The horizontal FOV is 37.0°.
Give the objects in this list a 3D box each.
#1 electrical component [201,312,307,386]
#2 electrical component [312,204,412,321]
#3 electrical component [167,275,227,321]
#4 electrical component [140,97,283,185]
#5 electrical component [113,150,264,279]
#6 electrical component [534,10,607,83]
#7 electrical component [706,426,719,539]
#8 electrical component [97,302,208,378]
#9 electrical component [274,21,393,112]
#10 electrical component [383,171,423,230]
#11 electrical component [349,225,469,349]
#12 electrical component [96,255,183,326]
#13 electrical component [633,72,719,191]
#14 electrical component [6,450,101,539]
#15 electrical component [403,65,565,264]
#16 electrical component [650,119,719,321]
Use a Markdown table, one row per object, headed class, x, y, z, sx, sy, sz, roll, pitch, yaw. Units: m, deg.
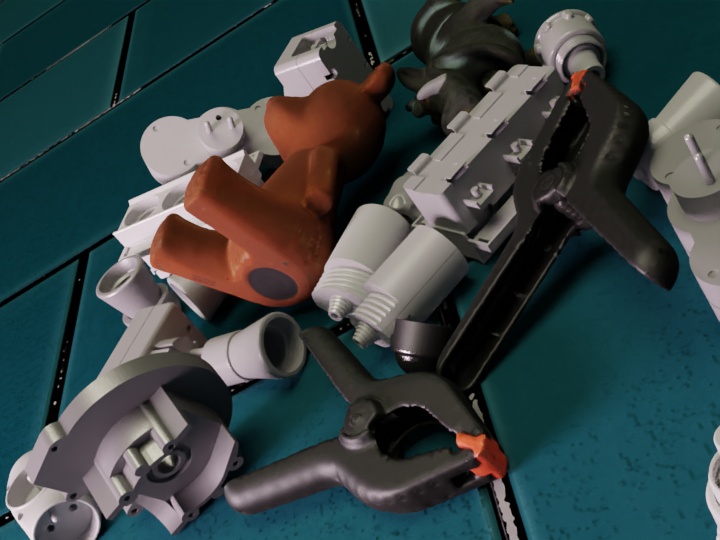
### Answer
| class | x | y | z | sx | sy | sz | roll | pitch | yaw |
| --- | --- | --- | --- | --- | --- | --- | --- | --- | --- |
| electrical component | -0.073 | 0.056 | 0.714 | 0.065 | 0.044 | 0.044 | -17 | 36 | 38 |
| electrical component | 0.000 | 0.000 | 0.709 | 0.043 | 0.043 | 0.081 | -6 | 43 | 41 |
| electrical component | -0.111 | 0.004 | 0.816 | 0.055 | 0.045 | 0.045 | -45 | 32 | -13 |
| electrical component | -0.114 | -0.111 | 0.897 | 0.138 | 0.052 | 0.073 | -12 | -12 | -4 |
| electrical component | -0.130 | -0.041 | 0.875 | 0.121 | 0.063 | 0.078 | -20 | 36 | 27 |
| electrical component | 0.152 | -0.149 | 0.752 | 0.048 | 0.048 | 0.062 | -31 | 38 | 11 |
| electrical component | 0.156 | 0.085 | 0.420 | 0.048 | 0.062 | 0.048 | -24 | 29 | 14 |
| electrical component | -0.134 | 0.067 | 0.753 | 0.076 | 0.047 | 0.083 | -11 | 40 | 36 |
| electrical component | -0.024 | -0.149 | 0.884 | 0.056 | 0.089 | 0.050 | -11 | 40 | 37 |
| electrical component | 0.038 | -0.053 | 0.749 | 0.035 | 0.035 | 0.061 | -13 | 36 | 34 |
| electrical component | 0.025 | 0.016 | 0.663 | 0.081 | 0.043 | 0.043 | -48 | 32 | -15 |
| electrical component | -0.172 | 0.023 | 0.842 | 0.045 | 0.055 | 0.045 | -26 | 33 | 19 |
| electrical component | 0.185 | -0.078 | 0.628 | 0.065 | 0.044 | 0.044 | -40 | 31 | 5 |
| electrical component | -0.191 | 0.141 | 0.716 | 0.079 | 0.044 | 0.077 | -43 | 32 | -10 |
| electrical component | 0.089 | -0.072 | 0.694 | 0.121 | 0.063 | 0.079 | -48 | 32 | -16 |
| electrical component | 0.181 | -0.037 | 0.544 | 0.052 | 0.073 | 0.138 | -26 | 33 | 18 |
